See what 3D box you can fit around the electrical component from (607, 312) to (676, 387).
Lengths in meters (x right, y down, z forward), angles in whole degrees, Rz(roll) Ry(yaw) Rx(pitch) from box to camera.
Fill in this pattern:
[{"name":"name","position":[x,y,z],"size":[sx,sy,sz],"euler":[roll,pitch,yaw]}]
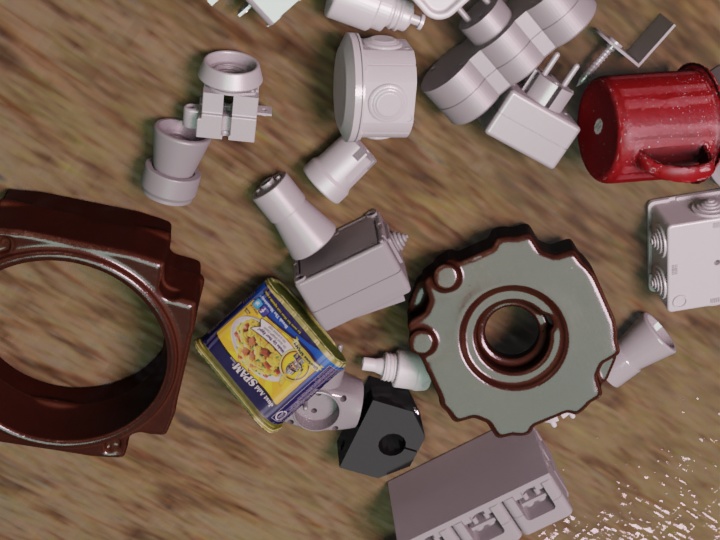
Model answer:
[{"name":"electrical component","position":[0.241,0.074,0.955],"size":[0.044,0.044,0.065],"euler":[40,113,-23]}]

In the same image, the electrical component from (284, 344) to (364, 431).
[{"name":"electrical component","position":[-0.035,0.097,0.940],"size":[0.077,0.044,0.079],"euler":[10,117,-10]}]

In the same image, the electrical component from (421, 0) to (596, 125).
[{"name":"electrical component","position":[0.099,-0.178,0.798],"size":[0.138,0.052,0.074],"euler":[-39,115,15]}]

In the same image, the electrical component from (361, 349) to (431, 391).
[{"name":"electrical component","position":[0.032,0.086,0.946],"size":[0.061,0.035,0.035],"euler":[9,117,-7]}]

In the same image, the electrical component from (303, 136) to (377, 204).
[{"name":"electrical component","position":[-0.015,-0.082,0.848],"size":[0.046,0.040,0.040],"euler":[-43,114,11]}]

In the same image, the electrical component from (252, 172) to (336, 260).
[{"name":"electrical component","position":[-0.056,-0.046,0.863],"size":[0.044,0.044,0.065],"euler":[-33,112,12]}]

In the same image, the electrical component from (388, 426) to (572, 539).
[{"name":"electrical component","position":[0.110,0.211,0.989],"size":[0.150,0.089,0.061],"euler":[-28,117,10]}]

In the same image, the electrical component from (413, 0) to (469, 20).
[{"name":"electrical component","position":[0.041,-0.231,0.760],"size":[0.054,0.059,0.095],"euler":[-40,114,15]}]

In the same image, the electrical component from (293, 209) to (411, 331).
[{"name":"electrical component","position":[0.000,0.000,0.880],"size":[0.096,0.061,0.061],"euler":[-26,118,9]}]

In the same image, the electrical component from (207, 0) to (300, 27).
[{"name":"electrical component","position":[-0.069,-0.214,0.770],"size":[0.081,0.042,0.064],"euler":[-38,119,15]}]

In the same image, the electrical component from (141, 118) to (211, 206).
[{"name":"electrical component","position":[-0.143,-0.083,0.832],"size":[0.045,0.045,0.055],"euler":[13,117,-12]}]

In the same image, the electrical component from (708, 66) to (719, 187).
[{"name":"electrical component","position":[0.315,-0.108,0.851],"size":[0.108,0.060,0.108],"euler":[-2,119,-4]}]

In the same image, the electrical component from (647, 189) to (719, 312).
[{"name":"electrical component","position":[0.293,-0.017,0.906],"size":[0.100,0.048,0.099],"euler":[-9,119,0]}]

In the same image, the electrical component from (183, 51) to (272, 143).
[{"name":"electrical component","position":[-0.099,-0.131,0.810],"size":[0.066,0.048,0.055],"euler":[5,125,-8]}]

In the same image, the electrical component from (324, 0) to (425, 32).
[{"name":"electrical component","position":[0.010,-0.194,0.788],"size":[0.078,0.040,0.040],"euler":[17,116,-14]}]

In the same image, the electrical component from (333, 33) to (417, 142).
[{"name":"electrical component","position":[0.010,-0.135,0.799],"size":[0.051,0.080,0.080],"euler":[-1,119,-10]}]

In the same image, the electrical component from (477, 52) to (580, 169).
[{"name":"electrical component","position":[0.139,-0.131,0.831],"size":[0.066,0.047,0.076],"euler":[25,112,-18]}]

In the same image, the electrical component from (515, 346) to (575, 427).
[{"name":"electrical component","position":[0.168,0.110,0.964],"size":[0.066,0.047,0.076],"euler":[-28,118,9]}]
